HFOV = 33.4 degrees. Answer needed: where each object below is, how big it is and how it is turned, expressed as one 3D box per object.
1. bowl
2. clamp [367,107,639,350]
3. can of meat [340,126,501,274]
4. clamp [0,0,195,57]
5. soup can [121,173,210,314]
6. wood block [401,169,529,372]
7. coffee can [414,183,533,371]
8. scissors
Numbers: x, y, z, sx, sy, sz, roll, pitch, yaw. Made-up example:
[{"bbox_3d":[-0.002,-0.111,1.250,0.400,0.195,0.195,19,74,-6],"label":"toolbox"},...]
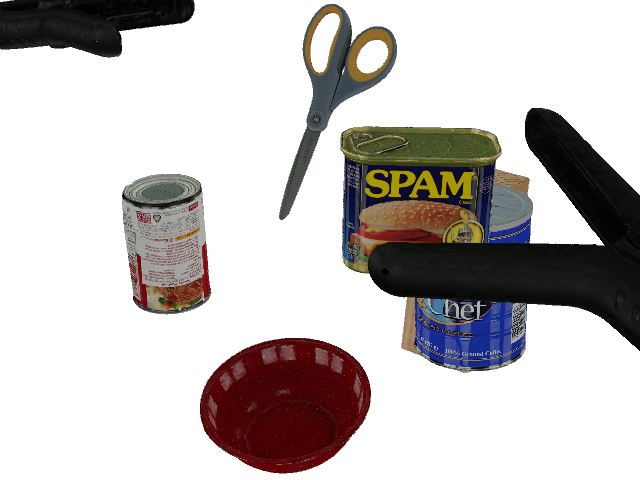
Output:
[{"bbox_3d":[-0.030,0.166,1.010,0.162,0.055,0.162,-5,37,4],"label":"bowl"},{"bbox_3d":[0.138,0.014,0.488,0.210,0.036,0.164,32,49,32],"label":"clamp"},{"bbox_3d":[0.063,-0.026,0.699,0.102,0.084,0.057,1,25,1],"label":"can of meat"},{"bbox_3d":[-0.182,-0.166,0.798,0.172,0.039,0.120,11,23,28],"label":"clamp"},{"bbox_3d":[-0.131,0.002,0.909,0.068,0.102,0.068,-2,25,1],"label":"soup can"},{"bbox_3d":[0.159,0.027,1.177,0.090,0.206,0.090,19,25,33],"label":"wood block"},{"bbox_3d":[0.135,0.030,0.953,0.103,0.140,0.103,-2,24,1],"label":"coffee can"},{"bbox_3d":[0.017,-0.116,0.974,0.096,0.202,0.016,4,-4,13],"label":"scissors"}]
